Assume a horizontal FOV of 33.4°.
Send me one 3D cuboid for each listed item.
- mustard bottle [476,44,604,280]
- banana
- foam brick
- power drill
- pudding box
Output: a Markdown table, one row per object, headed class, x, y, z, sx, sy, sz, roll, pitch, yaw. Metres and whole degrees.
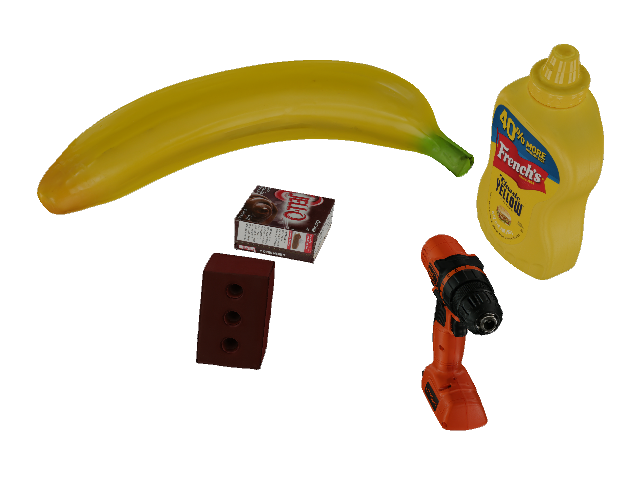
| class | x | y | z | sx | sy | sz | roll | pitch | yaw |
| --- | --- | --- | --- | --- | --- | --- | --- | --- | --- |
| mustard bottle | 0.163 | -0.063 | 0.781 | 0.058 | 0.096 | 0.192 | -21 | -37 | -18 |
| banana | -0.031 | -0.052 | 0.490 | 0.197 | 0.037 | 0.070 | -7 | 44 | -11 |
| foam brick | -0.067 | 0.055 | 0.846 | 0.053 | 0.078 | 0.051 | 6 | 13 | 3 |
| power drill | 0.151 | 0.107 | 1.147 | 0.057 | 0.188 | 0.184 | -3 | 24 | -7 |
| pudding box | -0.038 | -0.019 | 1.143 | 0.090 | 0.039 | 0.113 | 9 | 25 | 7 |
